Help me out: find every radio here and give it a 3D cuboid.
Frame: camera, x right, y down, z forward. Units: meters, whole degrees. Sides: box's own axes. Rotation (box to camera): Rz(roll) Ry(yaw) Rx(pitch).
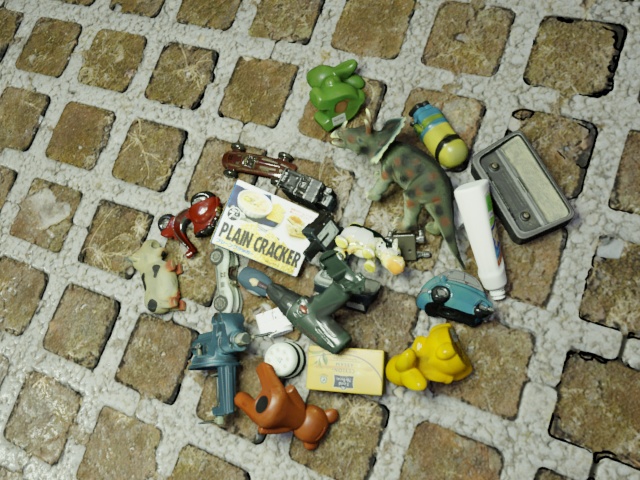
[{"bbox_3d":[0.436,-0.112,1.179,0.131,0.073,0.229,-28,70,7],"label":"radio"}]

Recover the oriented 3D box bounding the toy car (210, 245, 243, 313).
[{"bbox_3d":[-0.225,0.099,1.305,0.056,0.073,0.201,-12,74,12],"label":"toy car"}]

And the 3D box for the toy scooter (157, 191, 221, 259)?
[{"bbox_3d":[-0.319,-0.032,1.363,0.184,0.075,0.135,-29,71,10],"label":"toy scooter"}]

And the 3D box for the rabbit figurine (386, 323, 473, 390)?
[{"bbox_3d":[0.213,0.262,1.120,0.173,0.162,0.122,-25,83,22],"label":"rabbit figurine"}]

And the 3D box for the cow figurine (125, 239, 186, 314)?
[{"bbox_3d":[-0.416,0.092,1.357,0.127,0.085,0.195,-13,75,5],"label":"cow figurine"}]

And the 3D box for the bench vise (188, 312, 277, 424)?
[{"bbox_3d":[-0.217,0.289,1.212,0.224,0.128,0.240,-17,70,37],"label":"bench vise"}]

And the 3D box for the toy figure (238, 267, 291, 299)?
[{"bbox_3d":[-0.122,0.115,1.281,0.155,0.064,0.057,27,120,15],"label":"toy figure"}]

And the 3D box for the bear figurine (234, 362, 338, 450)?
[{"bbox_3d":[-0.066,0.366,1.166,0.120,0.195,0.132,-55,40,2],"label":"bear figurine"}]

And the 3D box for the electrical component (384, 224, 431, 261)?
[{"bbox_3d":[0.199,0.006,1.233,0.102,0.045,0.078,-9,103,15],"label":"electrical component"}]

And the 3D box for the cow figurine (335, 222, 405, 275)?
[{"bbox_3d":[0.122,0.018,1.198,0.168,0.068,0.098,22,47,20],"label":"cow figurine"}]

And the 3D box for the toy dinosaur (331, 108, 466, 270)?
[{"bbox_3d":[0.209,-0.129,1.172,0.405,0.192,0.131,42,52,18],"label":"toy dinosaur"}]

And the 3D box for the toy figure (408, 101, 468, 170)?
[{"bbox_3d":[0.272,-0.244,1.248,0.082,0.089,0.180,-31,73,13],"label":"toy figure"}]

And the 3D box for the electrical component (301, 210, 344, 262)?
[{"bbox_3d":[-0.003,-0.004,1.241,0.119,0.074,0.048,-53,30,-16],"label":"electrical component"}]

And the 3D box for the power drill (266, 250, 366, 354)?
[{"bbox_3d":[-0.008,0.119,1.144,0.232,0.086,0.207,44,122,18],"label":"power drill"}]

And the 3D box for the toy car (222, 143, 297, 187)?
[{"bbox_3d":[-0.160,-0.192,1.372,0.202,0.053,0.089,13,77,19],"label":"toy car"}]

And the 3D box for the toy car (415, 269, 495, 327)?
[{"bbox_3d":[0.293,0.115,1.151,0.162,0.109,0.103,14,64,9],"label":"toy car"}]

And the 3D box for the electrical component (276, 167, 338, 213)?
[{"bbox_3d":[-0.024,-0.112,1.282,0.134,0.114,0.058,26,87,21],"label":"electrical component"}]

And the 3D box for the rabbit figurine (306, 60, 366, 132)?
[{"bbox_3d":[0.030,-0.385,1.337,0.159,0.121,0.170,-30,56,3],"label":"rabbit figurine"}]

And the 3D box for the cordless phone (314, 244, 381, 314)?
[{"bbox_3d":[0.079,0.064,1.239,0.147,0.088,0.184,13,62,18],"label":"cordless phone"}]

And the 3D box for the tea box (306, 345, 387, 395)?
[{"bbox_3d":[0.060,0.286,1.188,0.170,0.068,0.098,0,76,14],"label":"tea box"}]
